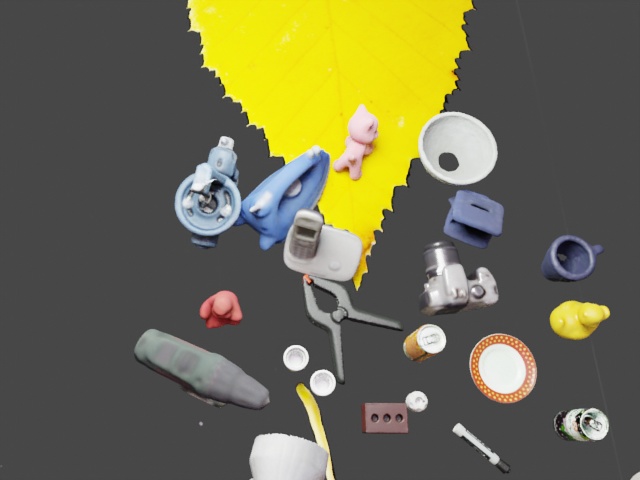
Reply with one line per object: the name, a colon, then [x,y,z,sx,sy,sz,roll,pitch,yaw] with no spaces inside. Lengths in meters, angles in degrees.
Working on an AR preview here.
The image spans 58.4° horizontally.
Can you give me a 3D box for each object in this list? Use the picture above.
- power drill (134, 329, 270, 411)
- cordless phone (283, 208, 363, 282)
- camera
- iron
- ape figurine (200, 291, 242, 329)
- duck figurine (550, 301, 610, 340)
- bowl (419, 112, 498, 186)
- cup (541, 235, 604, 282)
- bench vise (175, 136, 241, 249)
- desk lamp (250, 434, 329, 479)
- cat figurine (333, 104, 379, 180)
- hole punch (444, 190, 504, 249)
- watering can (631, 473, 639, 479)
power drill: [-0.187,0.224,0.947,0.229,0.208,0.076,24,70,3]
cordless phone: [0.010,0.004,1.056,0.147,0.185,0.094,11,70,-2]
camera: [0.260,0.068,1.104,0.143,0.101,0.137,-6,72,-8]
iron: [-0.057,-0.110,1.111,0.118,0.141,0.259,38,72,8]
ape figurine: [-0.178,0.125,1.044,0.078,0.092,0.076,27,71,4]
duck figurine: [0.507,0.150,1.110,0.104,0.086,0.077,-9,72,-9]
bowl: [0.281,-0.179,1.206,0.167,0.074,0.167,2,71,-5]
cup: [0.494,0.043,1.141,0.118,0.095,0.091,-17,73,-11]
bench vise: [-0.209,-0.108,1.053,0.121,0.219,0.207,-5,71,-7]
desk lamp: [-0.065,0.411,0.892,0.118,0.213,0.203,14,70,-1]
cat figurine: [0.080,-0.205,1.171,0.067,0.118,0.128,22,70,2]
hole punch: [0.313,-0.051,1.156,0.108,0.091,0.101,21,70,2]
watering can: [0.608,0.447,0.960,0.173,0.194,0.101,-5,71,-8]
